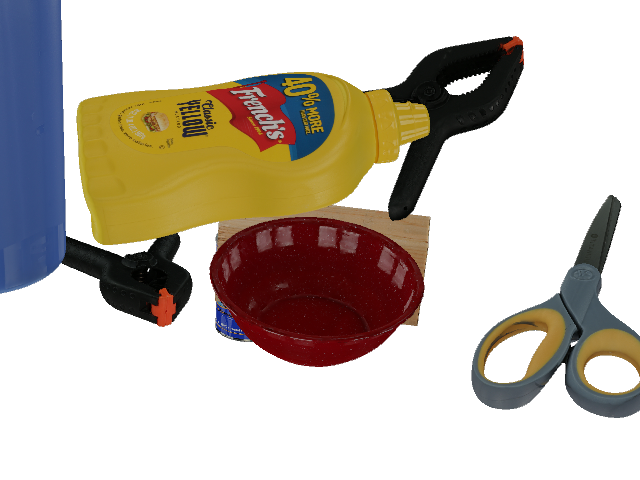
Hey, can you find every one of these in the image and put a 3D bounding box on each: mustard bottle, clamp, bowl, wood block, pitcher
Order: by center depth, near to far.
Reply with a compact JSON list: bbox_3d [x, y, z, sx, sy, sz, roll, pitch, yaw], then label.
[{"bbox_3d":[-0.034,-0.052,0.588,0.191,0.058,0.096,-9,42,-7],"label":"mustard bottle"},{"bbox_3d":[-0.232,-0.087,0.674,0.149,0.243,0.145,-3,26,-11],"label":"pitcher"},{"bbox_3d":[-0.004,0.046,0.813,0.162,0.055,0.162,3,33,-2],"label":"bowl"},{"bbox_3d":[0.098,-0.109,0.931,0.210,0.165,0.036,-27,-37,-8],"label":"clamp"},{"bbox_3d":[-0.155,0.027,0.952,0.120,0.039,0.172,-16,31,-30],"label":"clamp"},{"bbox_3d":[0.003,0.019,1.089,0.206,0.091,0.090,7,22,5],"label":"wood block"}]

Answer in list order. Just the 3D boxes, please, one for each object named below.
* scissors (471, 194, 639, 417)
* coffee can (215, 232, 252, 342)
[{"bbox_3d":[0.154,0.032,0.566,0.096,0.016,0.201,19,40,35],"label":"scissors"},{"bbox_3d":[-0.099,0.060,1.524,0.103,0.140,0.103,2,22,-1],"label":"coffee can"}]
